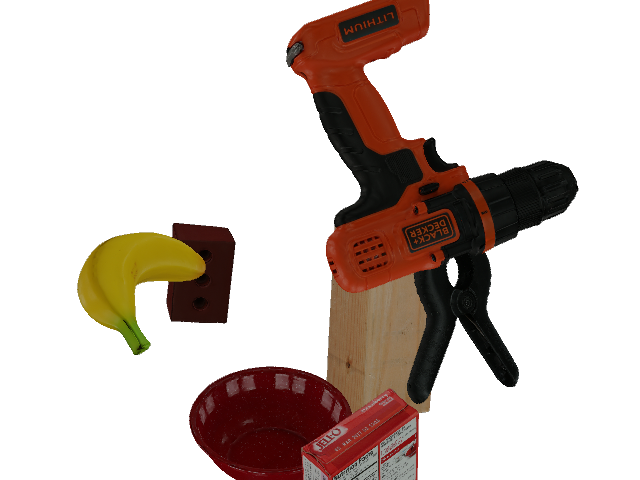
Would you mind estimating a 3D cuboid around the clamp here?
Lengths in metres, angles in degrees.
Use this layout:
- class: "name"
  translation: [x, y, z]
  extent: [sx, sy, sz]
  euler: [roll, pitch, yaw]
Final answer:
- class: "clamp"
  translation: [0.115, 0.064, 0.962]
  extent: [0.120, 0.171, 0.039]
  euler: [-15, 0, -37]

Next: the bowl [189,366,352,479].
- class: "bowl"
  translation: [-0.049, 0.195, 1.064]
  extent: [0.162, 0.055, 0.162]
  euler: [1, 31, -1]

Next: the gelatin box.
- class: "gelatin box"
  translation: [0.025, 0.144, 0.654]
  extent: [0.073, 0.089, 0.030]
  euler: [-29, 45, -30]

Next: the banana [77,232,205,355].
- class: "banana"
  translation: [-0.129, 0.026, 0.754]
  extent: [0.037, 0.069, 0.197]
  euler: [-36, 8, 14]

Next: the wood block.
- class: "wood block"
  translation: [0.068, 0.082, 1.180]
  extent: [0.090, 0.206, 0.091]
  euler: [-3, 13, -28]

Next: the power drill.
- class: "power drill"
  translation: [0.069, -0.075, 0.736]
  extent: [0.184, 0.187, 0.057]
  euler: [-20, -2, -11]

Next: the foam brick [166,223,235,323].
- class: "foam brick"
  translation: [-0.109, 0.029, 0.961]
  extent: [0.053, 0.078, 0.051]
  euler: [3, 15, -13]
